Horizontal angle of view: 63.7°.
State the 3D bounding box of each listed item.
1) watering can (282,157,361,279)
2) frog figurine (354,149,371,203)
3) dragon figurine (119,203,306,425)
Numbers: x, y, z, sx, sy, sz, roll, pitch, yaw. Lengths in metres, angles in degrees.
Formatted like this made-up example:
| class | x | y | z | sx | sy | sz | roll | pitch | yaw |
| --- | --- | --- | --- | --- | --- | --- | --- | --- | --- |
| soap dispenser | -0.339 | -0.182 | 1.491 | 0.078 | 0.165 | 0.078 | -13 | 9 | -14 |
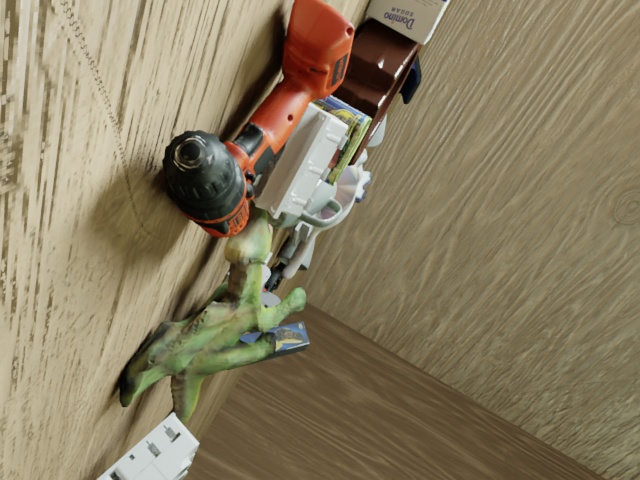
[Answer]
| class | x | y | z | sx | sy | sz | roll | pitch | yaw |
| --- | --- | --- | --- | --- | --- | --- | --- | --- | --- |
| watering can | 0.004 | -0.059 | 1.171 | 0.349 | 0.104 | 0.223 | -60 | 176 | -3 |
| frog figurine | 0.073 | -0.197 | 1.387 | 0.139 | 0.123 | 0.156 | -50 | 136 | -26 |
| dragon figurine | -0.158 | 0.132 | 0.638 | 0.408 | 0.123 | 0.242 | -57 | 160 | 9 |
